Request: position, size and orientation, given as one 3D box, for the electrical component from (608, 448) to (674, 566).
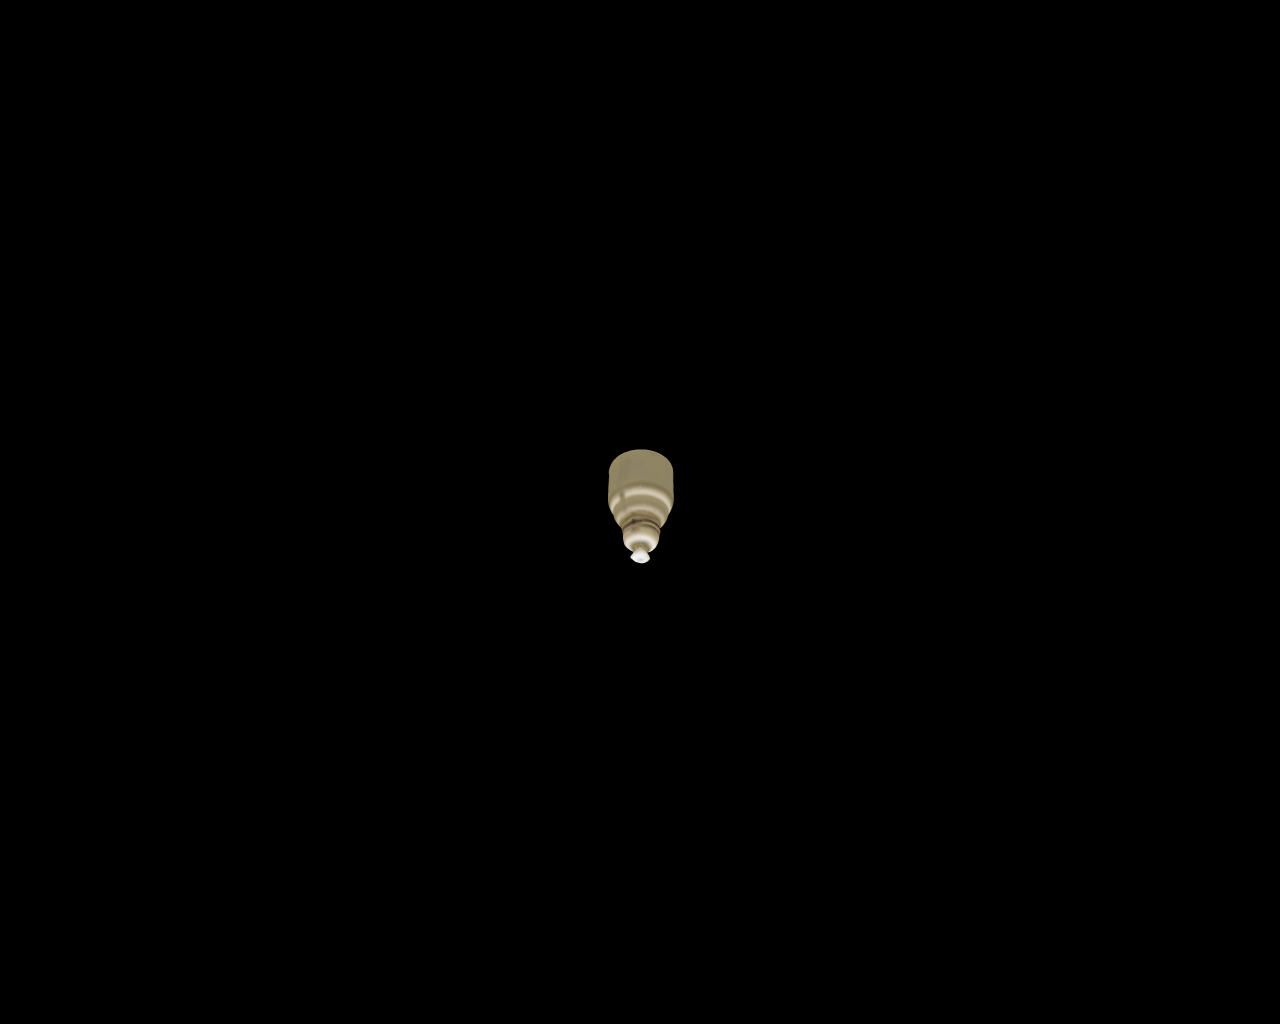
[{"bbox_3d":[0.001,-0.003,0.650,0.040,0.078,0.040,0,-39,0],"label":"electrical component"}]
